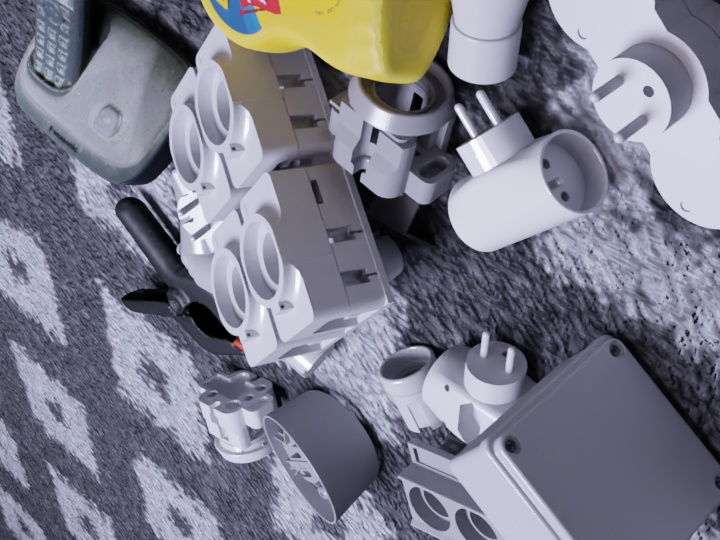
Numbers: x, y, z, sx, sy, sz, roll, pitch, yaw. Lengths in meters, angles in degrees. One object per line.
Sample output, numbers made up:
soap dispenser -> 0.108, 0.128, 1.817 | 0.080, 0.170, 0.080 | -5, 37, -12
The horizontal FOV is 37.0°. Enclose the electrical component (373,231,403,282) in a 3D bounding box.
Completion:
electrical component -> 0.000, 0.000, 0.692 | 0.040, 0.046, 0.040 | 32, 140, 31

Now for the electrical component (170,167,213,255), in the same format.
electrical component -> -0.119, -0.049, 0.804 | 0.044, 0.044, 0.065 | 18, 127, 43

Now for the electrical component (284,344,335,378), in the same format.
electrical component -> -0.047, 0.053, 0.805 | 0.046, 0.040, 0.040 | 41, 145, 9

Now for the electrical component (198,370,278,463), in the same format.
electrical component -> -0.101, 0.127, 0.921 | 0.078, 0.058, 0.057 | 18, 129, 43

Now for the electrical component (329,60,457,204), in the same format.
electrical component -> 0.020, -0.082, 0.586 | 0.078, 0.058, 0.057 | 41, 147, 20

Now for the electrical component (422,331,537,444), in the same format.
electrical component -> 0.081, 0.070, 0.654 | 0.077, 0.043, 0.079 | 32, 140, 31

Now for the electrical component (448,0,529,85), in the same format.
electrical component -> 0.061, -0.122, 0.514 | 0.044, 0.044, 0.065 | 36, 147, 27

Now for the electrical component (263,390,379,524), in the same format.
electrical component -> -0.035, 0.146, 0.847 | 0.099, 0.064, 0.099 | 32, 140, 31

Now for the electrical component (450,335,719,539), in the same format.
electrical component -> 0.124, 0.110, 0.576 | 0.108, 0.109, 0.056 | 52, 149, 5

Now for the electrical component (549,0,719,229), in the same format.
electrical component -> 0.122, -0.077, 0.446 | 0.138, 0.074, 0.052 | 58, 147, -4

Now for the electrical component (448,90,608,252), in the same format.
electrical component -> 0.076, -0.055, 0.550 | 0.079, 0.044, 0.077 | 58, 147, -5

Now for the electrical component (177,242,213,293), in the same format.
electrical component -> -0.114, -0.004, 0.837 | 0.078, 0.040, 0.040 | 26, 137, 37

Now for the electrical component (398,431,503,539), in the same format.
electrical component -> 0.093, 0.151, 0.692 | 0.121, 0.063, 0.078 | 16, 130, 44

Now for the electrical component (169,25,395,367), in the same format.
electrical component -> -0.057, -0.046, 0.653 | 0.105, 0.060, 0.186 | -38, 67, 57

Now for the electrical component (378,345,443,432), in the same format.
electrical component -> 0.039, 0.080, 0.721 | 0.040, 0.040, 0.046 | 7, 129, 49

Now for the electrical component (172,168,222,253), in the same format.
electrical component -> -0.100, -0.045, 0.740 | 0.047, 0.076, 0.065 | -15, 108, 32
